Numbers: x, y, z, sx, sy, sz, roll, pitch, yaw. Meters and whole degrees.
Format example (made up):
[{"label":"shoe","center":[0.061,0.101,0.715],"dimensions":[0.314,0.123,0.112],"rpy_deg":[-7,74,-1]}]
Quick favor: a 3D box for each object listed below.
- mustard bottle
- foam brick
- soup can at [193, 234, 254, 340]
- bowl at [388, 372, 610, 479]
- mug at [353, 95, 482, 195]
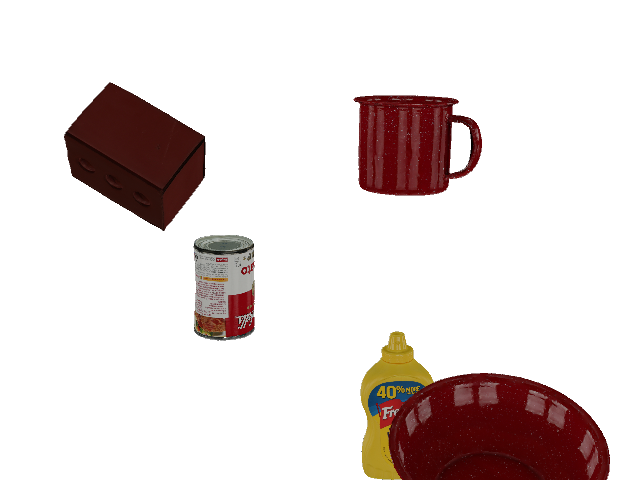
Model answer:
[{"label":"mustard bottle","center":[0.100,0.211,1.378],"dimensions":[0.096,0.192,0.058],"rpy_deg":[-2,14,-1]},{"label":"foam brick","center":[-0.120,-0.055,0.699],"dimensions":[0.078,0.051,0.053],"rpy_deg":[30,-26,10]},{"label":"soup can","center":[-0.107,0.051,1.179],"dimensions":[0.068,0.102,0.068],"rpy_deg":[1,16,0]},{"label":"bowl","center":[0.131,0.171,0.801],"dimensions":[0.162,0.055,0.162],"rpy_deg":[-1,34,0]},{"label":"mug","center":[0.086,-0.084,0.947],"dimensions":[0.117,0.081,0.093],"rpy_deg":[6,13,23]}]
